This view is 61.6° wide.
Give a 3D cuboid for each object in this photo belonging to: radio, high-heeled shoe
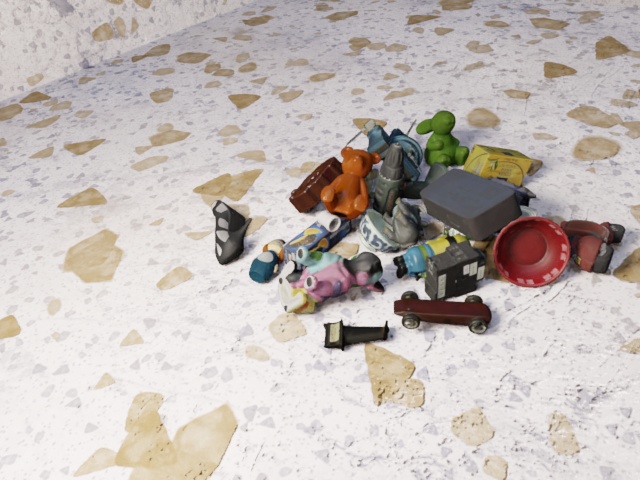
[{"bbox_3d":[0.350,-0.088,1.278,0.131,0.073,0.230,-34,29,-9],"label":"radio"},{"bbox_3d":[-0.263,-0.020,1.434,0.145,0.086,0.249,-56,35,-8],"label":"high-heeled shoe"}]

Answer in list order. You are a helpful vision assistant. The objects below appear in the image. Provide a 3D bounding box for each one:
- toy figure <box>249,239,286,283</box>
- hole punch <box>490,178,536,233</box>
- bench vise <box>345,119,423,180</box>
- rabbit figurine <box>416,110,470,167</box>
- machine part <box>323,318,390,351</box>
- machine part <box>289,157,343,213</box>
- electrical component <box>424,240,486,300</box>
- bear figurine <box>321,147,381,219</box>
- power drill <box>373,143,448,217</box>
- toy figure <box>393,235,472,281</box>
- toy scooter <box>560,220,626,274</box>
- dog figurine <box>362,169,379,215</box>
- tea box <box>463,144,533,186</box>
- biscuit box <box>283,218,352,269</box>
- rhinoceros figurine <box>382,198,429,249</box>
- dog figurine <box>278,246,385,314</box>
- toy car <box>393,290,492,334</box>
[{"bbox_3d":[-0.121,0.043,1.323,0.064,0.058,0.154,39,44,-6],"label":"toy figure"},{"bbox_3d":[0.453,-0.083,1.344,0.092,0.115,0.142,-41,49,-23],"label":"hole punch"},{"bbox_3d":[0.214,-0.275,1.567,0.223,0.129,0.241,38,36,-6],"label":"bench vise"},{"bbox_3d":[0.364,-0.310,1.585,0.121,0.170,0.159,-18,41,-14],"label":"rabbit figurine"},{"bbox_3d":[0.076,0.194,1.120,0.139,0.039,0.084,-7,31,4],"label":"machine part"},{"bbox_3d":[-0.008,-0.152,1.463,0.179,0.056,0.179,-41,14,12],"label":"machine part"},{"bbox_3d":[0.297,0.068,1.176,0.134,0.114,0.058,-17,44,-12],"label":"electrical component"},{"bbox_3d":[0.083,-0.153,1.335,0.120,0.132,0.196,19,78,5],"label":"bear figurine"},{"bbox_3d":[0.236,-0.152,1.387,0.207,0.231,0.086,-14,45,-34],"label":"power drill"},{"bbox_3d":[0.263,0.042,1.236,0.180,0.082,0.089,-13,8,-11],"label":"toy figure"},{"bbox_3d":[0.611,0.003,1.239,0.135,0.075,0.184,21,44,30],"label":"toy scooter"},{"bbox_3d":[0.077,-0.155,1.515,0.172,0.121,0.191,-15,25,-14],"label":"dog figurine"},{"bbox_3d":[0.473,-0.193,1.437,0.169,0.098,0.068,-1,33,-30],"label":"tea box"},{"bbox_3d":[-0.003,-0.004,1.354,0.059,0.062,0.203,27,50,32],"label":"biscuit box"},{"bbox_3d":[0.215,-0.045,1.317,0.112,0.073,0.190,35,26,-3],"label":"rhinoceros figurine"},{"bbox_3d":[0.036,0.091,1.205,0.219,0.191,0.108,5,50,-33],"label":"dog figurine"},{"bbox_3d":[0.255,0.154,1.127,0.202,0.053,0.089,1,38,5],"label":"toy car"}]
